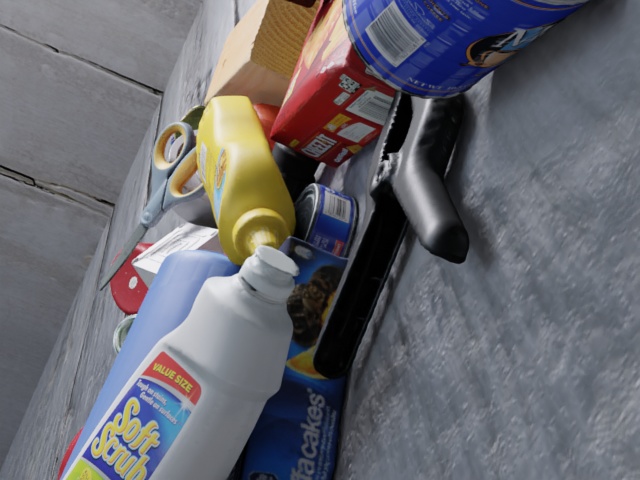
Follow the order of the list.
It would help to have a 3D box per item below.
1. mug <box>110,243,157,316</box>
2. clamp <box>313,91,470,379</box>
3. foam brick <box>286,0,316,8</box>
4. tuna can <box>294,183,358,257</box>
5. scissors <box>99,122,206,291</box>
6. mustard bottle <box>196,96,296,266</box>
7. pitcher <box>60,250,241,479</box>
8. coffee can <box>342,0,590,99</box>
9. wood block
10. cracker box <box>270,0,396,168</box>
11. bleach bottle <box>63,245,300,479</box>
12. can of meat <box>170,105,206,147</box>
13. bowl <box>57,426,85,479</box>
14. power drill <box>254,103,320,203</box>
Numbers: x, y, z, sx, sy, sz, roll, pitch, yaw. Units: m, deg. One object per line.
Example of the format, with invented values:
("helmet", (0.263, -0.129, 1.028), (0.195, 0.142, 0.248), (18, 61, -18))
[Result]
("mug", (-0.188, 0.041, 1.200), (0.117, 0.081, 0.093), (22, 104, 38))
("clamp", (0.047, -0.024, 0.655), (0.165, 0.036, 0.210), (-53, 19, 45))
("foam brick", (-0.018, -0.236, 0.863), (0.051, 0.053, 0.078), (164, 122, -79))
("tuna can", (-0.005, 0.001, 0.809), (0.086, 0.033, 0.086), (-68, 15, 0))
("scissors", (-0.179, -0.043, 1.108), (0.202, 0.016, 0.096), (-39, 62, 19))
("mustard bottle", (-0.057, -0.035, 0.821), (0.192, 0.058, 0.096), (-114, 25, -59))
("pitcher", (-0.106, 0.132, 0.821), (0.145, 0.149, 0.242), (57, -133, -56))
("coffee can", (0.084, -0.146, 0.566), (0.140, 0.102, 0.102), (-32, 39, 66))
("wood block", (-0.045, -0.184, 1.101), (0.206, 0.090, 0.091), (166, 124, -72))
("cracker box", (0.044, -0.180, 0.817), (0.164, 0.072, 0.213), (-31, 39, 66))
("bleach bottle", (-0.087, 0.109, 0.632), (0.251, 0.068, 0.103), (-60, 40, 19))
("can of meat", (-0.125, -0.104, 1.246), (0.057, 0.102, 0.084), (-50, 10, -9))
("bowl", (-0.181, 0.207, 0.936), (0.162, 0.055, 0.162), (13, -90, -68))
("power drill", (-0.048, -0.062, 1.000), (0.185, 0.057, 0.187), (-62, 16, 22))
